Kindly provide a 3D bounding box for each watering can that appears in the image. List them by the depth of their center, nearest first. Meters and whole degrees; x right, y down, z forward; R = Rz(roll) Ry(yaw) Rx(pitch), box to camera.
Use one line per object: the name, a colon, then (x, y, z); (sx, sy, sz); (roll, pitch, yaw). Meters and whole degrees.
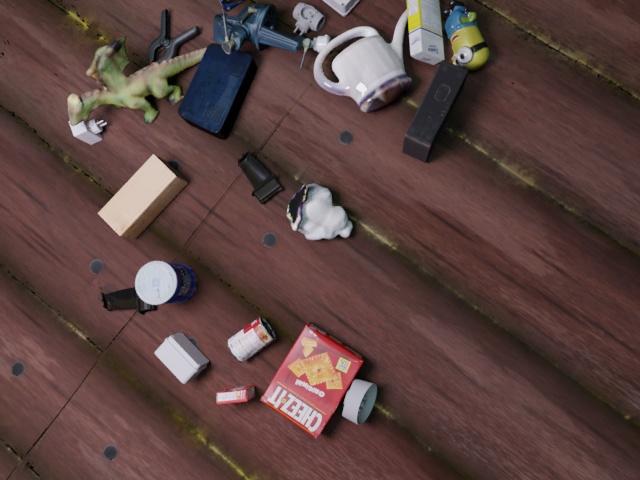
watering can: (0.156, -0.463, 1.321); (0.349, 0.103, 0.226); (-31, 81, -9)

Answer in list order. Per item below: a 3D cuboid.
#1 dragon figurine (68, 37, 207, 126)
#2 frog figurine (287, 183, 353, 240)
dragon figurine: (-0.467, -0.423, 1.311); (0.410, 0.241, 0.123); (-40, 76, 1)
frog figurine: (0.004, -0.065, 1.292); (0.159, 0.122, 0.139); (16, 74, -28)
